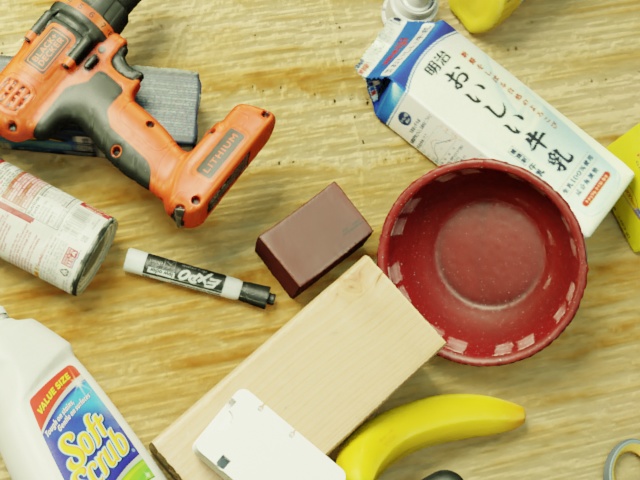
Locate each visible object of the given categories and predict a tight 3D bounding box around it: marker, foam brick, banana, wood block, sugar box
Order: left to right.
[{"bbox_3d":[-0.094,0.031,0.839,0.121,0.020,0.020,16,73,-4],"label":"marker"},{"bbox_3d":[-0.019,0.117,0.791,0.206,0.090,0.091,-41,85,-17],"label":"wood block"},{"bbox_3d":[-0.006,0.001,0.843,0.078,0.051,0.053,-36,84,-16],"label":"foam brick"},{"bbox_3d":[0.073,0.150,0.797,0.197,0.037,0.070,-19,48,-43],"label":"banana"},{"bbox_3d":[0.282,-0.057,0.836,0.048,0.176,0.093,-23,80,-14],"label":"sugar box"}]

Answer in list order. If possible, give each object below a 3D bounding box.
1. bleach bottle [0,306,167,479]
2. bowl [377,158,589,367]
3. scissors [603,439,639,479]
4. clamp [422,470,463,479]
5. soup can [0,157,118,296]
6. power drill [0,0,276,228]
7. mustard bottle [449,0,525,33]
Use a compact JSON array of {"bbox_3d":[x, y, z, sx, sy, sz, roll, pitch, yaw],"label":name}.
[{"bbox_3d":[-0.183,0.153,0.761,0.102,0.068,0.251,-28,78,-46],"label":"bleach bottle"},{"bbox_3d":[0.129,0.015,0.836,0.162,0.055,0.162,3,98,18],"label":"bowl"},{"bbox_3d":[0.232,0.241,0.834,0.096,0.016,0.201,41,73,5],"label":"scissors"},{"bbox_3d":[0.029,0.239,0.787,0.171,0.039,0.120,-9,92,0],"label":"clamp"},{"bbox_3d":[-0.213,-0.010,0.806,0.102,0.068,0.068,28,73,-1],"label":"soup can"},{"bbox_3d":[-0.128,-0.113,0.791,0.187,0.057,0.184,35,77,4],"label":"power drill"},{"bbox_3d":[0.201,-0.257,0.919,0.191,0.096,0.058,-37,84,-16],"label":"mustard bottle"}]
